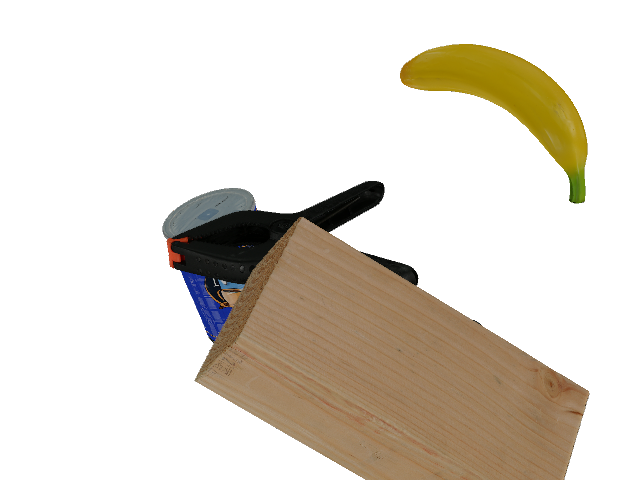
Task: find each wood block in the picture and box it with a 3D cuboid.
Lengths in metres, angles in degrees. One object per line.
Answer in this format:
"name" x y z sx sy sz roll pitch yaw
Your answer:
"wood block" 0.043 0.088 0.642 0.206 0.090 0.090 31 -32 -8

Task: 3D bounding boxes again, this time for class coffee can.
"coffee can" -0.098 0.029 1.155 0.103 0.140 0.103 -15 29 8

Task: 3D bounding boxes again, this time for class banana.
"banana" 0.131 -0.105 0.789 0.037 0.070 0.198 3 31 -44

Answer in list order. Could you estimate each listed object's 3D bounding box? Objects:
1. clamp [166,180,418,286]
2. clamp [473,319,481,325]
"clamp" -0.026 -0.003 0.931 0.210 0.036 0.164 -2 31 1
"clamp" 0.127 0.125 1.071 0.120 0.039 0.171 -9 29 -9
